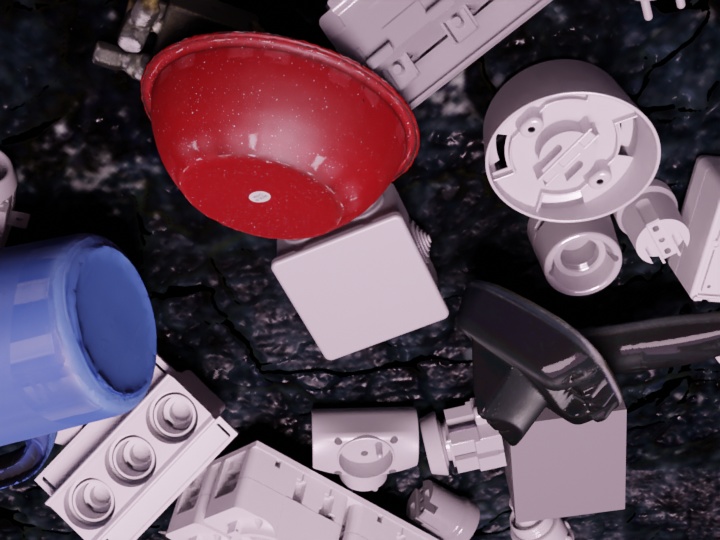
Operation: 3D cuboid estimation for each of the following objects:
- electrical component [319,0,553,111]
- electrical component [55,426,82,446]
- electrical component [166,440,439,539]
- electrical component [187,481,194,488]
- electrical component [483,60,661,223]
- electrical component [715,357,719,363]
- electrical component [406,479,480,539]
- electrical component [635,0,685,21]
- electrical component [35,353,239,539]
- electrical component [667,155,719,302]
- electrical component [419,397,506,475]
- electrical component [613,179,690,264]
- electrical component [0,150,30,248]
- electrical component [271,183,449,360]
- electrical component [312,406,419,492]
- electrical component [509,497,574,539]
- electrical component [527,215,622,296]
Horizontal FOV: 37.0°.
[{"bbox_3d":[0.043,-0.151,0.576,0.121,0.063,0.078,-36,80,21],"label":"electrical component"},{"bbox_3d":[-0.218,0.068,0.736,0.076,0.047,0.083,20,122,-17],"label":"electrical component"},{"bbox_3d":[-0.041,0.210,0.821,0.186,0.060,0.105,33,140,-24],"label":"electrical component"},{"bbox_3d":[-0.160,0.148,0.802,0.078,0.040,0.040,-11,126,4],"label":"electrical component"},{"bbox_3d":[0.123,-0.075,0.643,0.099,0.064,0.099,-2,126,-2],"label":"electrical component"},{"bbox_3d":[0.280,0.047,0.754,0.045,0.045,0.055,29,120,-22],"label":"electrical component"},{"bbox_3d":[0.065,0.192,0.850,0.046,0.040,0.040,34,118,-18],"label":"electrical component"},{"bbox_3d":[0.159,-0.172,0.585,0.083,0.047,0.075,-19,125,10],"label":"electrical component"},{"bbox_3d":[-0.152,0.127,0.748,0.079,0.063,0.121,44,93,2],"label":"electrical component"},{"bbox_3d":[0.243,-0.033,0.688,0.062,0.061,0.096,4,119,-7],"label":"electrical component"},{"bbox_3d":[0.075,0.124,0.796,0.055,0.048,0.066,-13,138,3],"label":"electrical component"},{"bbox_3d":[0.188,-0.031,0.691,0.040,0.046,0.040,-2,125,-3],"label":"electrical component"},{"bbox_3d":[-0.235,-0.043,0.656,0.066,0.048,0.055,12,132,-12],"label":"electrical component"},{"bbox_3d":[0.000,0.000,0.699,0.100,0.048,0.099,-21,124,11],"label":"electrical component"},{"bbox_3d":[0.003,0.138,0.803,0.077,0.044,0.079,-1,126,-3],"label":"electrical component"},{"bbox_3d":[0.140,0.204,0.861,0.048,0.048,0.062,-25,117,14],"label":"electrical component"},{"bbox_3d":[0.140,-0.016,0.697,0.055,0.047,0.055,-2,126,-2],"label":"electrical component"}]
